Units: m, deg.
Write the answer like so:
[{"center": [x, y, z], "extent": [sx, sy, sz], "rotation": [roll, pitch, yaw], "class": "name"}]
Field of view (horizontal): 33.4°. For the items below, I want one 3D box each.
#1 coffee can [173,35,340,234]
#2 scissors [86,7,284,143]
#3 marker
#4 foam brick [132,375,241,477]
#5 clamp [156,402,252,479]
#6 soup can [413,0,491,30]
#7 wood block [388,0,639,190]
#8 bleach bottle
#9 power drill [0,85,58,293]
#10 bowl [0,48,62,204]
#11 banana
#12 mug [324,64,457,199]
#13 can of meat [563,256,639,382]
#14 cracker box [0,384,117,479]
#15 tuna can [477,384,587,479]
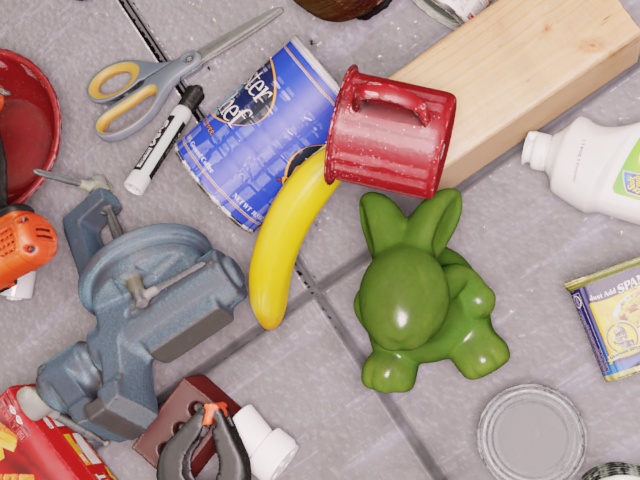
[{"center": [-0.039, -0.089, 0.906], "extent": [0.140, 0.102, 0.103], "rotation": [-41, 75, 7], "class": "coffee can"}, {"center": [-0.135, -0.168, 0.983], "extent": [0.201, 0.016, 0.096], "rotation": [-43, 54, -9], "class": "scissors"}, {"center": [-0.137, -0.092, 0.953], "extent": [0.020, 0.020, 0.121], "rotation": [21, 64, 16], "class": "marker"}, {"center": [-0.112, 0.163, 0.920], "extent": [0.053, 0.051, 0.078], "rotation": [37, 92, 15], "class": "foam brick"}, {"center": [-0.109, 0.218, 0.870], "extent": [0.120, 0.039, 0.171], "rotation": [1, 82, 5], "class": "clamp"}, {"center": [0.126, -0.235, 0.901], "extent": [0.068, 0.068, 0.102], "rotation": [36, 94, 16], "class": "soup can"}, {"center": [0.147, -0.130, 0.870], "extent": [0.206, 0.090, 0.090], "rotation": [-35, 76, 8], "class": "wood block"}, {"center": [0.287, -0.056, 0.841], "extent": [0.251, 0.068, 0.102], "rotation": [14, 83, 18], "class": "bleach bottle"}, {"center": [-0.316, -0.034, 0.928], "extent": [0.185, 0.057, 0.188], "rotation": [-24, 76, 25], "class": "power drill"}, {"center": [-0.304, -0.095, 0.999], "extent": [0.162, 0.055, 0.162], "rotation": [-2, 83, 14], "class": "bowl"}, {"center": [-0.019, -0.006, 0.882], "extent": [0.198, 0.069, 0.037], "rotation": [-59, 38, 20], "class": "banana"}, {"center": [0.053, -0.082, 0.783], "extent": [0.081, 0.117, 0.093], "rotation": [13, 69, 9], "class": "mug"}, {"center": [0.255, 0.056, 0.837], "extent": [0.102, 0.057, 0.084], "rotation": [-22, 80, 11], "class": "can of meat"}, {"center": [-0.285, 0.258, 0.942], "extent": [0.214, 0.072, 0.164], "rotation": [-44, 75, 7], "class": "cracker box"}, {"center": [0.171, 0.159, 0.857], "extent": [0.086, 0.033, 0.086], "rotation": [-2, 82, 14], "class": "tuna can"}]
